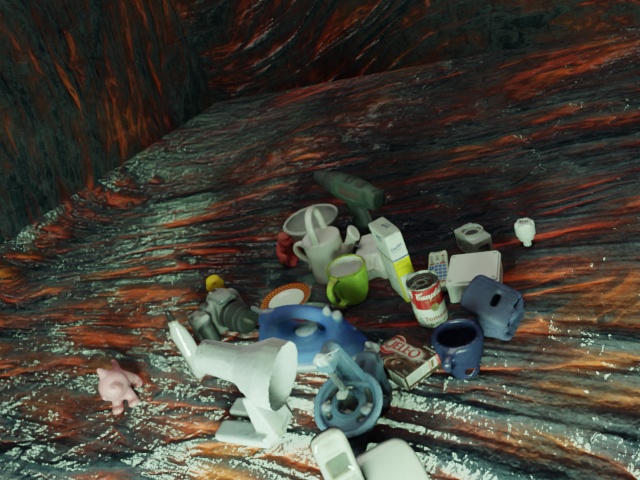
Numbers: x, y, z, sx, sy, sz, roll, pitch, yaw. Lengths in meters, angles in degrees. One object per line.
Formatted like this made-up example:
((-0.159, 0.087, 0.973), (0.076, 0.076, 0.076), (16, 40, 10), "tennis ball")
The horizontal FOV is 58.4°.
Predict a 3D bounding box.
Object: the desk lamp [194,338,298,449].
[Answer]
((-0.124, 0.266, 1.020), (0.202, 0.214, 0.118), (-5, 31, 28), "desk lamp")

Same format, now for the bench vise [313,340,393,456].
((0.042, 0.234, 0.959), (0.121, 0.220, 0.207), (-14, 28, 12), "bench vise")

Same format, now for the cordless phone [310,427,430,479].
((0.069, 0.324, 0.815), (0.148, 0.185, 0.094), (-29, 28, -15), "cordless phone")

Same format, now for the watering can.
((0.014, 0.004, 1.425), (0.173, 0.194, 0.101), (-19, 27, 3), "watering can")

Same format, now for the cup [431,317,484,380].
((0.245, 0.207, 1.006), (0.091, 0.095, 0.118), (-2, 33, 32), "cup")

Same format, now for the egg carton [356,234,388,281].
((0.144, 0.036, 1.414), (0.107, 0.069, 0.150), (-9, 29, 21), "egg carton")

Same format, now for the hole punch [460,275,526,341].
((0.333, 0.126, 1.100), (0.100, 0.091, 0.109), (3, 35, 38), "hole punch")

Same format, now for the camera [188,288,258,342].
((-0.225, 0.180, 1.368), (0.143, 0.101, 0.136), (-38, 32, -31), "camera")

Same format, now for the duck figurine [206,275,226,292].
((-0.266, 0.134, 1.496), (0.077, 0.086, 0.104), (-28, 28, -14), "duck figurine")

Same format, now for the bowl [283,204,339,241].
((-0.017, -0.032, 1.642), (0.167, 0.075, 0.167), (-16, 28, 9), "bowl")

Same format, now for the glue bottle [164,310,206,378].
((-0.301, 0.223, 1.263), (0.037, 0.173, 0.077), (-34, 30, -24), "glue bottle")

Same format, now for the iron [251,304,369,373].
((-0.020, 0.184, 1.177), (0.257, 0.142, 0.119), (-7, 30, 24), "iron")

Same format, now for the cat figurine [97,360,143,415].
((-0.446, 0.313, 1.256), (0.067, 0.118, 0.127), (-23, 27, -4), "cat figurine")

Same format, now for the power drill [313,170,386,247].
((0.087, -0.084, 1.519), (0.076, 0.209, 0.228), (-38, 32, -30), "power drill")

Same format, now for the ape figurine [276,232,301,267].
((-0.092, 0.021, 1.577), (0.078, 0.092, 0.075), (-34, 30, -24), "ape figurine")
